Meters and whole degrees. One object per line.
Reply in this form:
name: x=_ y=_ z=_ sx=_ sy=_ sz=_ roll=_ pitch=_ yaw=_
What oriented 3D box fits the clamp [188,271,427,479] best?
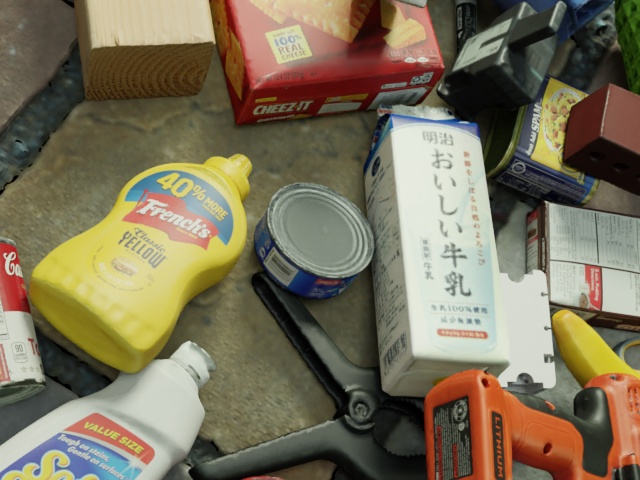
clamp: x=0.021 y=0.116 z=0.772 sx=0.209 sy=0.036 sz=0.164 roll=15 pitch=64 yaw=-11

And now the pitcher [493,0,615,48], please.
pitcher: x=0.153 y=-0.284 z=0.874 sx=0.242 sy=0.149 sz=0.145 roll=46 pitch=73 yaw=-11

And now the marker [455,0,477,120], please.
marker: x=0.124 y=-0.157 z=0.904 sx=0.020 sy=0.020 sz=0.121 roll=7 pitch=70 yaw=-13

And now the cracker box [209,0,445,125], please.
cracker box: x=-0.008 y=-0.208 z=0.856 sx=0.164 sy=0.072 sz=0.214 roll=-9 pitch=74 yaw=-19

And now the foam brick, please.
foam brick: x=0.238 y=-0.077 z=0.831 sx=0.078 sy=0.053 sz=0.051 roll=22 pitch=68 yaw=-13

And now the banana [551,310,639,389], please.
banana: x=0.255 y=0.114 z=0.813 sx=0.197 sy=0.037 sz=0.069 roll=20 pitch=88 yaw=-10

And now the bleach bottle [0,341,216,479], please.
bleach bottle: x=-0.169 y=0.154 z=0.694 sx=0.102 sy=0.068 sz=0.250 roll=44 pitch=64 yaw=3

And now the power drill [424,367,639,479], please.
power drill: x=0.156 y=0.166 z=0.692 sx=0.187 sy=0.057 sz=0.184 roll=17 pitch=57 yaw=-32

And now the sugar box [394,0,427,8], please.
sugar box: x=0.072 y=-0.259 z=0.759 sx=0.048 sy=0.093 sz=0.176 roll=15 pitch=104 yaw=-11

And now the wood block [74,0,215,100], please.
wood block: x=-0.143 y=-0.220 z=0.813 sx=0.090 sy=0.090 sz=0.206 roll=-5 pitch=73 yaw=-16

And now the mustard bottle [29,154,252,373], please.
mustard bottle: x=-0.107 y=0.000 z=0.753 sx=0.096 sy=0.058 sz=0.191 roll=33 pitch=52 yaw=9

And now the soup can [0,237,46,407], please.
soup can: x=-0.225 y=0.057 z=0.707 sx=0.068 sy=0.069 sz=0.102 roll=-12 pitch=76 yaw=-19

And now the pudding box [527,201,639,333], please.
pudding box: x=0.224 y=0.022 z=0.860 sx=0.113 sy=0.039 sz=0.090 roll=9 pitch=69 yaw=-14

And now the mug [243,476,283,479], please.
mug: x=-0.042 y=0.218 z=0.695 sx=0.093 sy=0.082 sz=0.117 roll=-5 pitch=73 yaw=-17

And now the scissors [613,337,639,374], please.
scissors: x=0.325 y=0.135 z=0.861 sx=0.201 sy=0.016 sz=0.096 roll=18 pitch=70 yaw=-8

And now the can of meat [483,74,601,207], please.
can of meat: x=0.187 y=-0.083 z=0.875 sx=0.084 sy=0.058 sz=0.102 roll=22 pitch=68 yaw=-10

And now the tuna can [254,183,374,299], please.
tuna can: x=-0.005 y=0.001 z=0.791 sx=0.086 sy=0.034 sz=0.086 roll=15 pitch=49 yaw=-18
